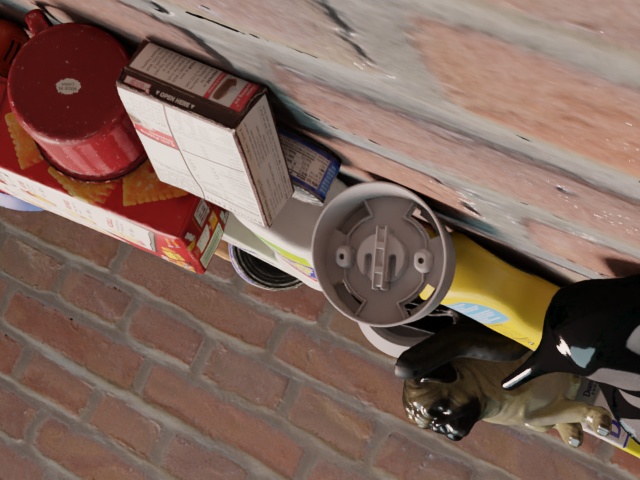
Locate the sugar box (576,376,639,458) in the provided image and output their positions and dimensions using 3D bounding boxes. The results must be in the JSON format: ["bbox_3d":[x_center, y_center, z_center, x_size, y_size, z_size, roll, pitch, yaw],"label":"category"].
[{"bbox_3d":[0.341,0.180,1.120,0.176,0.093,0.048,27,175,-30],"label":"sugar box"}]

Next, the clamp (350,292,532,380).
[{"bbox_3d":[0.116,0.080,0.890,0.171,0.039,0.120,3,-147,-12],"label":"clamp"}]

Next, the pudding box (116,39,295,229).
[{"bbox_3d":[-0.069,-0.063,0.660,0.090,0.039,0.113,23,158,20],"label":"pudding box"}]

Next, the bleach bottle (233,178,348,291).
[{"bbox_3d":[-0.006,0.001,0.924,0.103,0.068,0.250,31,171,17],"label":"bleach bottle"}]

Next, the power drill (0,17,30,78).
[{"bbox_3d":[-0.333,-0.187,0.810,0.185,0.057,0.187,19,176,41],"label":"power drill"}]

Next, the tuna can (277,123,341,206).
[{"bbox_3d":[-0.029,-0.057,0.748,0.086,0.034,0.086,25,176,2],"label":"tuna can"}]

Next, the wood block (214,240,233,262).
[{"bbox_3d":[-0.145,-0.041,1.293,0.091,0.090,0.205,23,176,43],"label":"wood block"}]

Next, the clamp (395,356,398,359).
[{"bbox_3d":[0.067,0.063,1.148,0.210,0.036,0.164,49,-168,23],"label":"clamp"}]

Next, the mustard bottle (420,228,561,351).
[{"bbox_3d":[0.135,0.041,0.823,0.191,0.058,0.096,26,174,-15],"label":"mustard bottle"}]

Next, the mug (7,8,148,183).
[{"bbox_3d":[-0.160,-0.101,0.700,0.117,0.093,0.081,61,176,10],"label":"mug"}]

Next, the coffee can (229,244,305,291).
[{"bbox_3d":[-0.051,0.006,1.211,0.103,0.103,0.140,26,176,-5],"label":"coffee can"}]

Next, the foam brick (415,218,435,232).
[{"bbox_3d":[0.061,0.006,0.884,0.053,0.051,0.078,25,176,5],"label":"foam brick"}]

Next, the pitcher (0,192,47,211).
[{"bbox_3d":[-0.276,-0.092,1.098,0.243,0.149,0.145,22,176,0],"label":"pitcher"}]

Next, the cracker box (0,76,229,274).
[{"bbox_3d":[-0.181,-0.054,0.819,0.214,0.072,0.164,23,171,5],"label":"cracker box"}]
